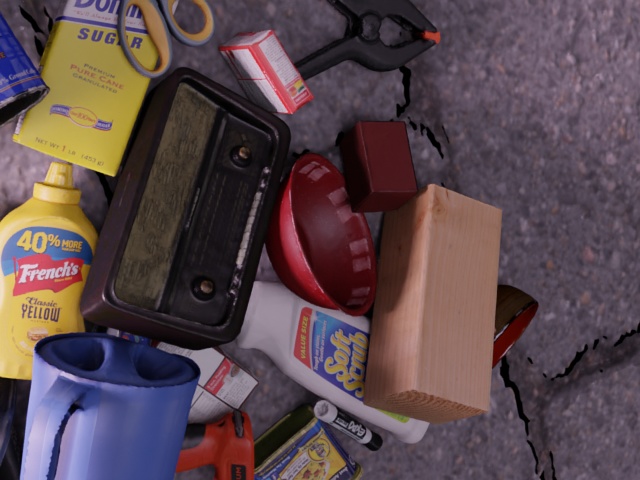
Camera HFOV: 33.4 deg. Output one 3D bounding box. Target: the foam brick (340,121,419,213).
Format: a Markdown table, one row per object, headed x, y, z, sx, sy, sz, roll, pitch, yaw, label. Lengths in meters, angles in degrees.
| x | y | z | sx | sy | sz | roll | pitch | yaw | label |
| --- | --- | --- | --- | --- | --- | --- | --- | --- | --- |
| 0.057 | -0.072 | 1.041 | 0.051 | 0.053 | 0.078 | -1 | 71 | -23 | foam brick |

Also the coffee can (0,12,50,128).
| x | y | z | sx | sy | sz | roll | pitch | yaw | label |
| --- | --- | --- | --- | --- | --- | --- | --- | --- | --- |
| -0.297 | -0.154 | 0.852 | 0.102 | 0.103 | 0.140 | -33 | 96 | -14 | coffee can |

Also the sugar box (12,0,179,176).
| x | y | z | sx | sy | sz | roll | pitch | yaw | label |
| --- | --- | --- | --- | --- | --- | --- | --- | --- | --- |
| -0.196 | -0.154 | 0.942 | 0.093 | 0.048 | 0.176 | 19 | 93 | -24 | sugar box |

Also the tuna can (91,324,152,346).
| x | y | z | sx | sy | sz | roll | pitch | yaw | label |
| --- | --- | --- | --- | --- | --- | --- | --- | --- | --- |
| -0.183 | 0.095 | 0.968 | 0.033 | 0.086 | 0.086 | 18 | 92 | -26 | tuna can |

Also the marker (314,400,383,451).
| x | y | z | sx | sy | sz | roll | pitch | yaw | label |
| --- | --- | --- | --- | --- | --- | --- | --- | --- | --- |
| 0.031 | 0.190 | 1.085 | 0.020 | 0.020 | 0.121 | -55 | 139 | -6 | marker |

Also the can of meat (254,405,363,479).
| x | y | z | sx | sy | sz | roll | pitch | yaw | label |
| --- | --- | --- | --- | --- | --- | --- | --- | --- | --- |
| -0.022 | 0.229 | 1.074 | 0.102 | 0.058 | 0.084 | -39 | 109 | -13 | can of meat |

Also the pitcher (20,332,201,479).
| x | y | z | sx | sy | sz | roll | pitch | yaw | label |
| --- | --- | --- | --- | --- | --- | --- | --- | --- | --- |
| -0.187 | 0.205 | 0.860 | 0.149 | 0.145 | 0.243 | 6 | 100 | -31 | pitcher |

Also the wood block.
| x | y | z | sx | sy | sz | roll | pitch | yaw | label |
| --- | --- | --- | --- | --- | --- | --- | --- | --- | --- |
| 0.110 | 0.064 | 1.038 | 0.090 | 0.090 | 0.206 | 18 | 65 | -24 | wood block |

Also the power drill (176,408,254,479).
| x | y | z | sx | sy | sz | roll | pitch | yaw | label |
| --- | --- | --- | --- | --- | --- | --- | --- | --- | --- |
| -0.155 | 0.230 | 0.994 | 0.187 | 0.057 | 0.184 | -1 | 113 | -10 | power drill |

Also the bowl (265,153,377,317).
| x | y | z | sx | sy | sz | roll | pitch | yaw | label |
| --- | --- | --- | --- | --- | --- | --- | --- | --- | --- |
| -0.007 | 0.001 | 1.014 | 0.055 | 0.162 | 0.162 | -18 | 111 | 25 | bowl |

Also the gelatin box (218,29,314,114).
| x | y | z | sx | sy | sz | roll | pitch | yaw | label |
| --- | --- | --- | --- | --- | --- | --- | --- | --- | --- |
| -0.050 | -0.154 | 0.978 | 0.030 | 0.089 | 0.073 | -38 | 111 | -15 | gelatin box |

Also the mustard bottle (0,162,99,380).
| x | y | z | sx | sy | sz | roll | pitch | yaw | label |
| --- | --- | --- | --- | --- | --- | --- | --- | --- | --- |
| -0.244 | 0.026 | 0.946 | 0.096 | 0.058 | 0.192 | 9 | 95 | -21 | mustard bottle |

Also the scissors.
| x | y | z | sx | sy | sz | roll | pitch | yaw | label |
| --- | --- | --- | --- | --- | --- | --- | --- | --- | --- |
| -0.148 | -0.242 | 0.917 | 0.096 | 0.016 | 0.202 | -15 | 102 | -22 | scissors |

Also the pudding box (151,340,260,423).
| x | y | z | sx | sy | sz | roll | pitch | yaw | label |
| --- | --- | --- | --- | --- | --- | --- | --- | --- | --- |
| -0.127 | 0.137 | 1.024 | 0.113 | 0.039 | 0.090 | 39 | 86 | -21 | pudding box |

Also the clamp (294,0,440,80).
| x | y | z | sx | sy | sz | roll | pitch | yaw | label |
| --- | --- | --- | --- | --- | --- | --- | --- | --- | --- |
| 0.037 | -0.215 | 1.032 | 0.171 | 0.039 | 0.120 | -8 | 108 | -27 | clamp |

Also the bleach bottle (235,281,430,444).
| x | y | z | sx | sy | sz | roll | pitch | yaw | label |
| --- | --- | --- | --- | --- | --- | --- | --- | --- | --- |
| 0.005 | 0.114 | 1.063 | 0.250 | 0.068 | 0.102 | 25 | 86 | -22 | bleach bottle |
